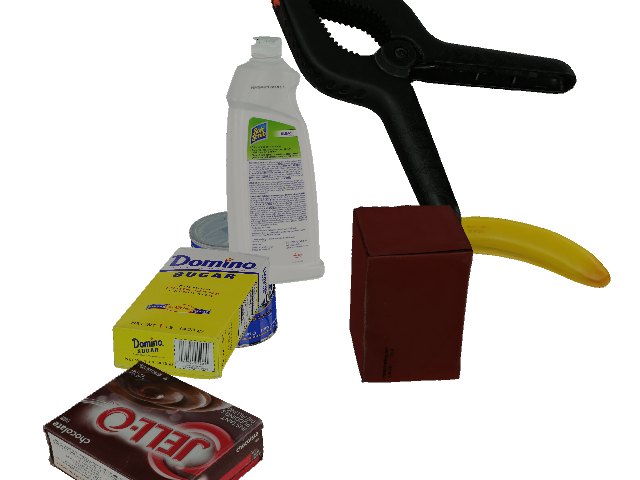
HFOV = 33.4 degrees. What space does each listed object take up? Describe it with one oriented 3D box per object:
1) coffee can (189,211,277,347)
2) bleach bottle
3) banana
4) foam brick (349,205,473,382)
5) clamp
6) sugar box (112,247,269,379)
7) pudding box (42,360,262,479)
[{"bbox_3d":[-0.107,0.047,1.326,0.103,0.140,0.103,-1,26,0],"label":"coffee can"},{"bbox_3d":[-0.047,-0.083,1.107,0.102,0.251,0.068,-5,16,-21],"label":"bleach bottle"},{"bbox_3d":[0.184,0.009,1.038,0.198,0.037,0.069,8,47,20],"label":"banana"},{"bbox_3d":[0.044,0.027,0.542,0.053,0.078,0.051,-1,31,-5],"label":"foam brick"},{"bbox_3d":[0.049,-0.105,0.706,0.210,0.164,0.036,30,-30,5],"label":"clamp"},{"bbox_3d":[-0.110,0.059,0.948,0.093,0.048,0.176,6,25,9],"label":"sugar box"},{"bbox_3d":[-0.107,0.131,0.689,0.114,0.039,0.089,18,33,32],"label":"pudding box"}]
